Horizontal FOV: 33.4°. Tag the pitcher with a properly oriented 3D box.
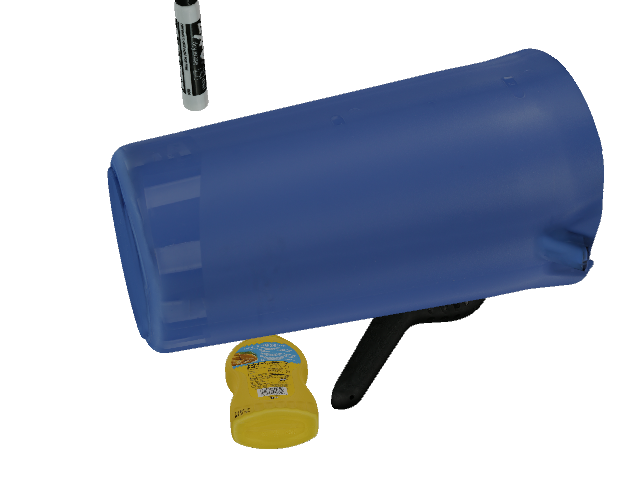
[{"bbox_3d":[0.013,-0.023,0.575,0.242,0.145,0.149,-11,-6,-14],"label":"pitcher"}]

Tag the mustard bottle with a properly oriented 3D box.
[{"bbox_3d":[-0.061,0.159,1.230,0.096,0.058,0.191,-5,30,-7],"label":"mustard bottle"}]

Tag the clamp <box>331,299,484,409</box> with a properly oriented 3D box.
[{"bbox_3d":[0.061,0.043,0.817,0.209,0.036,0.165,-15,46,-15],"label":"clamp"}]

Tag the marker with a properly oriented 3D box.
[{"bbox_3d":[-0.092,-0.142,0.747,0.020,0.020,0.121,0,-42,-1],"label":"marker"}]
